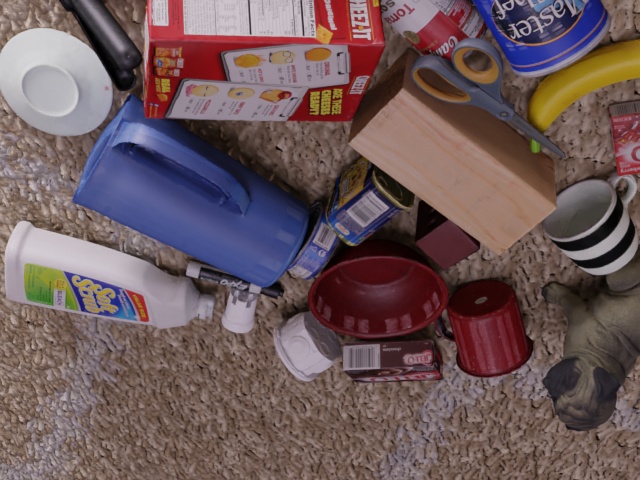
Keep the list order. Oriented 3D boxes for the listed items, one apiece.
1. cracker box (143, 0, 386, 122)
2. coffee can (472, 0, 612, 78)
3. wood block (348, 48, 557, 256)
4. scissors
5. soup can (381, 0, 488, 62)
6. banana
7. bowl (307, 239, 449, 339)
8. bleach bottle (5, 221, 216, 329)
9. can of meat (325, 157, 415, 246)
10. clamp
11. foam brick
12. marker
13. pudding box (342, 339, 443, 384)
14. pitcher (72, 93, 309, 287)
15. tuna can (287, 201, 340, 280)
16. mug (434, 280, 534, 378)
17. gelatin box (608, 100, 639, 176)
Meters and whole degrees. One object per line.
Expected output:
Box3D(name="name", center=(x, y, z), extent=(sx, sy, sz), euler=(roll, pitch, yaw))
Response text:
Box3D(name="cracker box", center=(-0.060, -0.178, 1.021), extent=(0.213, 0.072, 0.164), euler=(-1, 162, -10))
Box3D(name="coffee can", center=(0.192, -0.236, 0.987), extent=(0.103, 0.102, 0.140), euler=(-25, 118, 25))
Box3D(name="wood block", center=(0.139, -0.090, 1.111), extent=(0.206, 0.090, 0.090), euler=(35, 124, -16))
Box3D(name="scissors", center=(0.185, -0.139, 1.040), extent=(0.201, 0.016, 0.096), euler=(21, 147, -18))
Box3D(name="soup can", center=(0.105, -0.221, 1.034), extent=(0.102, 0.068, 0.069), euler=(39, 123, -18))
Box3D(name="banana", center=(0.285, -0.160, 1.069), extent=(0.198, 0.037, 0.069), euler=(-26, 121, 25))
Box3D(name="bowl", center=(0.066, 0.048, 1.232), extent=(0.162, 0.055, 0.162), euler=(0, 142, 0))
Box3D(name="bleach bottle", center=(-0.251, 0.052, 1.300), extent=(0.251, 0.068, 0.103), euler=(12, 131, -1))
Box3D(name="can of meat", center=(0.055, -0.052, 1.147), extent=(0.057, 0.102, 0.084), euler=(40, 124, -18))
Box3D(name="clamp", center=(-0.240, -0.240, 1.064), extent=(0.036, 0.165, 0.210), euler=(-34, 90, -11))
Box3D(name="foam brick", center=(0.141, -0.016, 1.173), extent=(0.053, 0.078, 0.051), euler=(-35, 115, 29))
Box3D(name="marker", center=(-0.102, 0.049, 1.299), extent=(0.121, 0.020, 0.020), euler=(15, 127, -1))
Box3D(name="pudding box", center=(0.090, 0.149, 1.302), extent=(0.113, 0.039, 0.090), euler=(-2, 161, 13))
Box3D(name="pitcher", center=(-0.134, -0.048, 1.161), extent=(0.242, 0.149, 0.145), euler=(28, 115, -15))
Box3D(name="tuna can", center=(-0.008, 0.001, 1.206), extent=(0.033, 0.086, 0.086), euler=(30, 125, -14))
Box3D(name="mug", center=(0.186, 0.099, 1.250), extent=(0.117, 0.093, 0.081), euler=(7, 127, 39))
Box3D(name="gelatin box", center=(0.347, -0.109, 1.099), extent=(0.089, 0.030, 0.073), euler=(-8, 125, 16))
